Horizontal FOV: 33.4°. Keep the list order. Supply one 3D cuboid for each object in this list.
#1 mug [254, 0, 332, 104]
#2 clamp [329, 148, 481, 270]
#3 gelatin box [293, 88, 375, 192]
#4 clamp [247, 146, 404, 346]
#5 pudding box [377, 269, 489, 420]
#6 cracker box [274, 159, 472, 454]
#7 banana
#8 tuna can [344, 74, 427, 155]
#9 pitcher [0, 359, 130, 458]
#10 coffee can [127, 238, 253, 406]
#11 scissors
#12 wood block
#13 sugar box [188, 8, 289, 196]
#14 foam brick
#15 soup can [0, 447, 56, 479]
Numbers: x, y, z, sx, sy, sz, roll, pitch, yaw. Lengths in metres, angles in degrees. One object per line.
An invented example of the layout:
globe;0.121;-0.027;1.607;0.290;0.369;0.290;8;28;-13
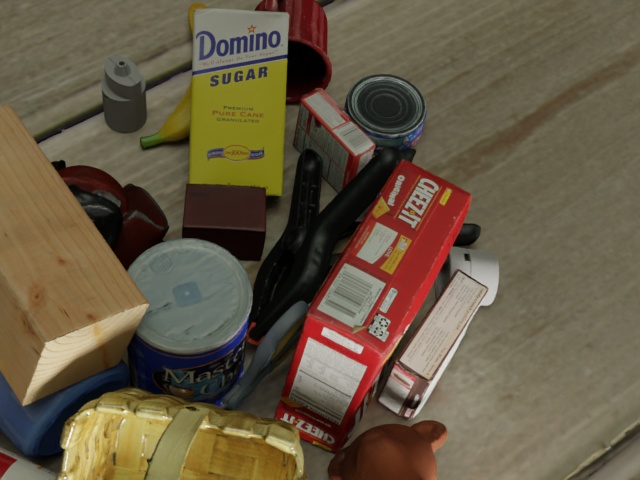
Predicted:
mug;-0.036;-0.210;1.102;0.093;0.117;0.081;-9;51;13
clamp;0.057;-0.021;1.035;0.171;0.039;0.120;-20;58;-17
gelatin box;0.013;-0.095;1.056;0.030;0.073;0.089;-31;65;-25
clamp;-0.006;0.001;0.960;0.036;0.165;0.210;31;72;-26
pudding box;0.099;0.092;0.937;0.039;0.090;0.113;29;60;10
cracker box;0.040;0.062;0.876;0.072;0.214;0.164;28;59;7
banana;-0.127;-0.173;1.110;0.069;0.037;0.197;14;57;1
tuna can;0.067;-0.131;1.109;0.086;0.034;0.086;3;58;-5
pitcher;-0.281;0.069;0.893;0.243;0.149;0.144;45;35;17
coffee can;-0.111;0.078;0.891;0.102;0.140;0.103;3;57;-5
scissors;-0.066;0.120;0.880;0.016;0.096;0.201;40;70;13
wood block;-0.231;0.007;0.812;0.090;0.091;0.206;-22;66;-41
sugar box;-0.079;-0.132;1.030;0.093;0.048;0.176;1;97;-6
foam brick;-0.090;-0.017;1.007;0.078;0.051;0.053;3;56;-4
soup can;-0.249;0.202;0.839;0.102;0.068;0.068;23;58;7
